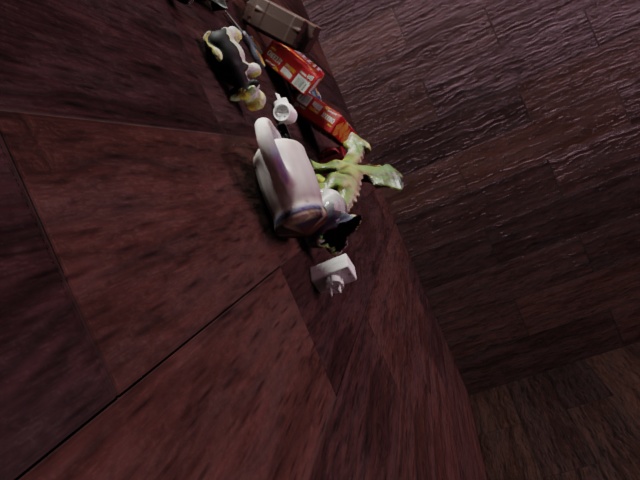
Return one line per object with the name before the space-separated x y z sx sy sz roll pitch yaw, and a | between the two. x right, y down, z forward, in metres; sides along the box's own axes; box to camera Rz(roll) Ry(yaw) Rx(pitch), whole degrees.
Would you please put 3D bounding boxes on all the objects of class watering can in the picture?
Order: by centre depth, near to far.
watering can | -0.056 -0.107 0.997 0.345 0.104 0.226 48 23 -79

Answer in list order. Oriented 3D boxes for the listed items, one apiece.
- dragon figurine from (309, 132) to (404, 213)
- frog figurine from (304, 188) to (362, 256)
dragon figurine | 0.103 -0.152 1.360 0.119 0.243 0.420 82 -4 -46
frog figurine | 0.003 -0.056 1.118 0.162 0.123 0.134 -124 -148 -42
